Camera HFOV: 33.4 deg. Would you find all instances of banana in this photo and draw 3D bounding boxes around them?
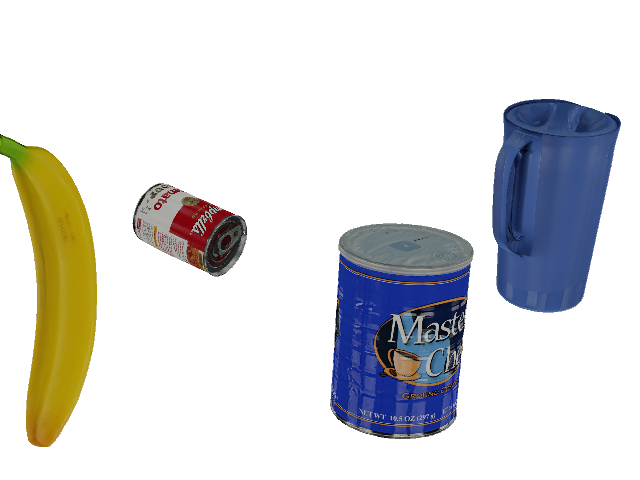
[{"bbox_3d":[-0.167,0.026,0.655,0.037,0.198,0.069,8,20,36],"label":"banana"}]

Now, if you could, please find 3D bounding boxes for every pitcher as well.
[{"bbox_3d":[0.268,-0.037,1.277,0.149,0.243,0.145,1,25,0],"label":"pitcher"}]

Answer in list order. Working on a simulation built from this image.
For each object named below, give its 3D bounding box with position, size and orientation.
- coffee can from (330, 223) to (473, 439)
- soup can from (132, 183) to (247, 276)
[{"bbox_3d":[0.062,0.068,0.835,0.103,0.140,0.103,3,19,-1],"label":"coffee can"},{"bbox_3d":[-0.137,-0.012,1.118,0.102,0.068,0.068,24,11,27],"label":"soup can"}]
